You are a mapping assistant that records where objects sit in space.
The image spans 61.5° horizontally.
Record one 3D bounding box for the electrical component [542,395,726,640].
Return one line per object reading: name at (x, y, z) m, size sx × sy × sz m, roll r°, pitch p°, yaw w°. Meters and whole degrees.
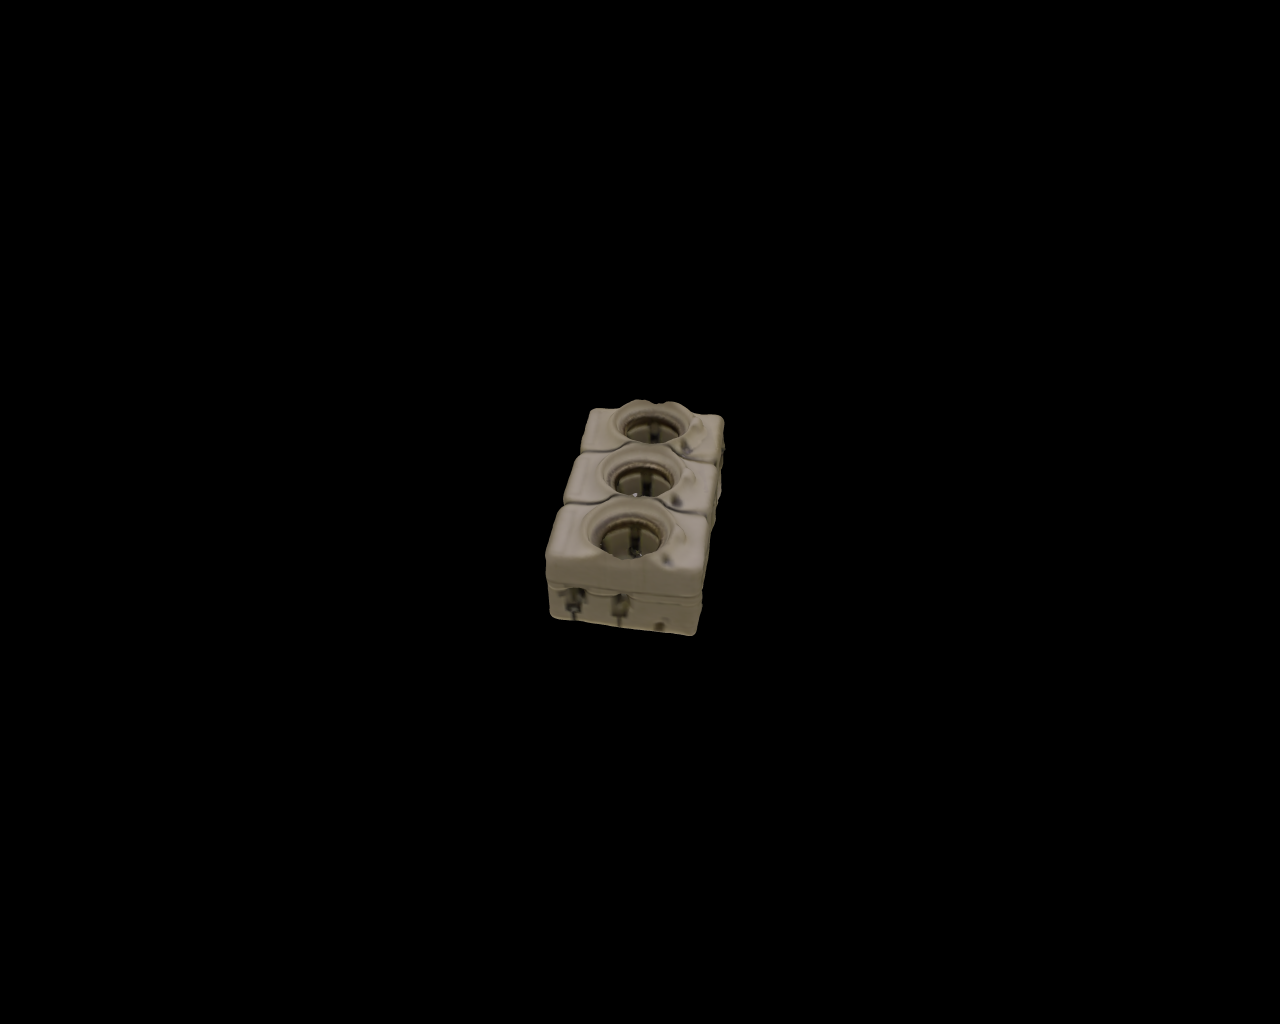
electrical component at (0.001, -0.003, 0.650) m, size 0.089 × 0.061 × 0.150 m, roll 5°, pitch 40°, yaw 6°
